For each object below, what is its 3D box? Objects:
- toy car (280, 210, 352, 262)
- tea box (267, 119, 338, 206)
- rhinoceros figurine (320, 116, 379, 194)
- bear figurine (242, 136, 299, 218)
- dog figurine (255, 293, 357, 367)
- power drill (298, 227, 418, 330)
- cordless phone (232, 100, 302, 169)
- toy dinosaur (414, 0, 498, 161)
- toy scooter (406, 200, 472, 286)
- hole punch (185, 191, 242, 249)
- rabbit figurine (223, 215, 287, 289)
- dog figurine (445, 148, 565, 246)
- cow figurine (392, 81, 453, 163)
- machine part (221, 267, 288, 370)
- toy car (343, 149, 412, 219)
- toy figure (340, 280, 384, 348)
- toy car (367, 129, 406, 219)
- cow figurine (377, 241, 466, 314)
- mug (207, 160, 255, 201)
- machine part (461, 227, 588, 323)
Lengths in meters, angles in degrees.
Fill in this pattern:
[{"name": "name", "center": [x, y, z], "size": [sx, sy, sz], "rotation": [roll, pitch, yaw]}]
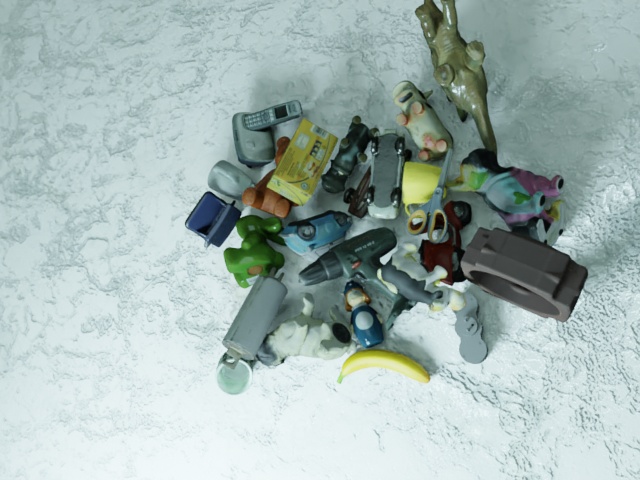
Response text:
[{"name": "toy car", "center": [-0.002, -0.004, 1.203], "size": [0.162, 0.109, 0.102], "rotation": [-18, 101, -19]}, {"name": "tea box", "center": [-0.038, -0.174, 1.206], "size": [0.098, 0.068, 0.169], "rotation": [30, 66, -8]}, {"name": "rhinoceros figurine", "center": [0.062, -0.194, 1.232], "size": [0.073, 0.112, 0.190], "rotation": [31, 71, -12]}, {"name": "bear figurine", "center": [-0.087, -0.153, 1.269], "size": [0.120, 0.132, 0.195], "rotation": [23, 91, 8]}, {"name": "dog figurine", "center": [-0.035, 0.230, 1.165], "size": [0.172, 0.121, 0.190], "rotation": [40, 126, 0]}, {"name": "power drill", "center": [0.098, 0.087, 1.114], "size": [0.232, 0.085, 0.207], "rotation": [-35, 64, -24]}, {"name": "cordless phone", "center": [-0.122, -0.267, 1.345], "size": [0.184, 0.088, 0.146], "rotation": [-17, 68, 12]}, {"name": "toy dinosaur", "center": [0.298, -0.345, 1.130], "size": [0.105, 0.198, 0.471], "rotation": [-18, 76, 18]}, {"name": "toy scooter", "center": [0.242, 0.005, 1.116], "size": [0.135, 0.075, 0.184], "rotation": [0, 71, 23]}, {"name": "hole punch", "center": [-0.244, -0.041, 1.303], "size": [0.092, 0.115, 0.142], "rotation": [26, 83, 34]}, {"name": "rabbit figurine", "center": [-0.150, 0.001, 1.258], "size": [0.159, 0.121, 0.170], "rotation": [-22, 52, 11]}, {"name": "dog figurine", "center": [0.362, -0.084, 1.068], "size": [0.108, 0.191, 0.219], "rotation": [-37, 38, -25]}, {"name": "cow figurine", "center": [0.227, -0.268, 1.189], "size": [0.085, 0.127, 0.195], "rotation": [-35, 80, 31]}, {"name": "machine part", "center": [-0.137, 0.163, 1.147], "size": [0.079, 0.079, 0.243], "rotation": [11, 57, 24]}, {"name": "toy car", "center": [0.128, -0.143, 1.222], "size": [0.089, 0.053, 0.202], "rotation": [31, 86, 24]}, {"name": "toy figure", "center": [0.089, 0.151, 1.145], "size": [0.064, 0.057, 0.154], "rotation": [-10, 63, -22]}, {"name": "toy car", "center": [0.144, -0.144, 1.164], "size": [0.074, 0.056, 0.201], "rotation": [3, 79, 15]}, {"name": "cow figurine", "center": [0.196, 0.089, 1.039], "size": [0.098, 0.068, 0.167], "rotation": [-39, 67, -22]}, {"name": "mug", "center": [-0.216, -0.148, 1.336], "size": [0.107, 0.109, 0.081], "rotation": [28, 72, 15]}, {"name": "machine part", "center": [0.368, 0.061, 0.975], "size": [0.201, 0.201, 0.087], "rotation": [25, 83, 27]}]
